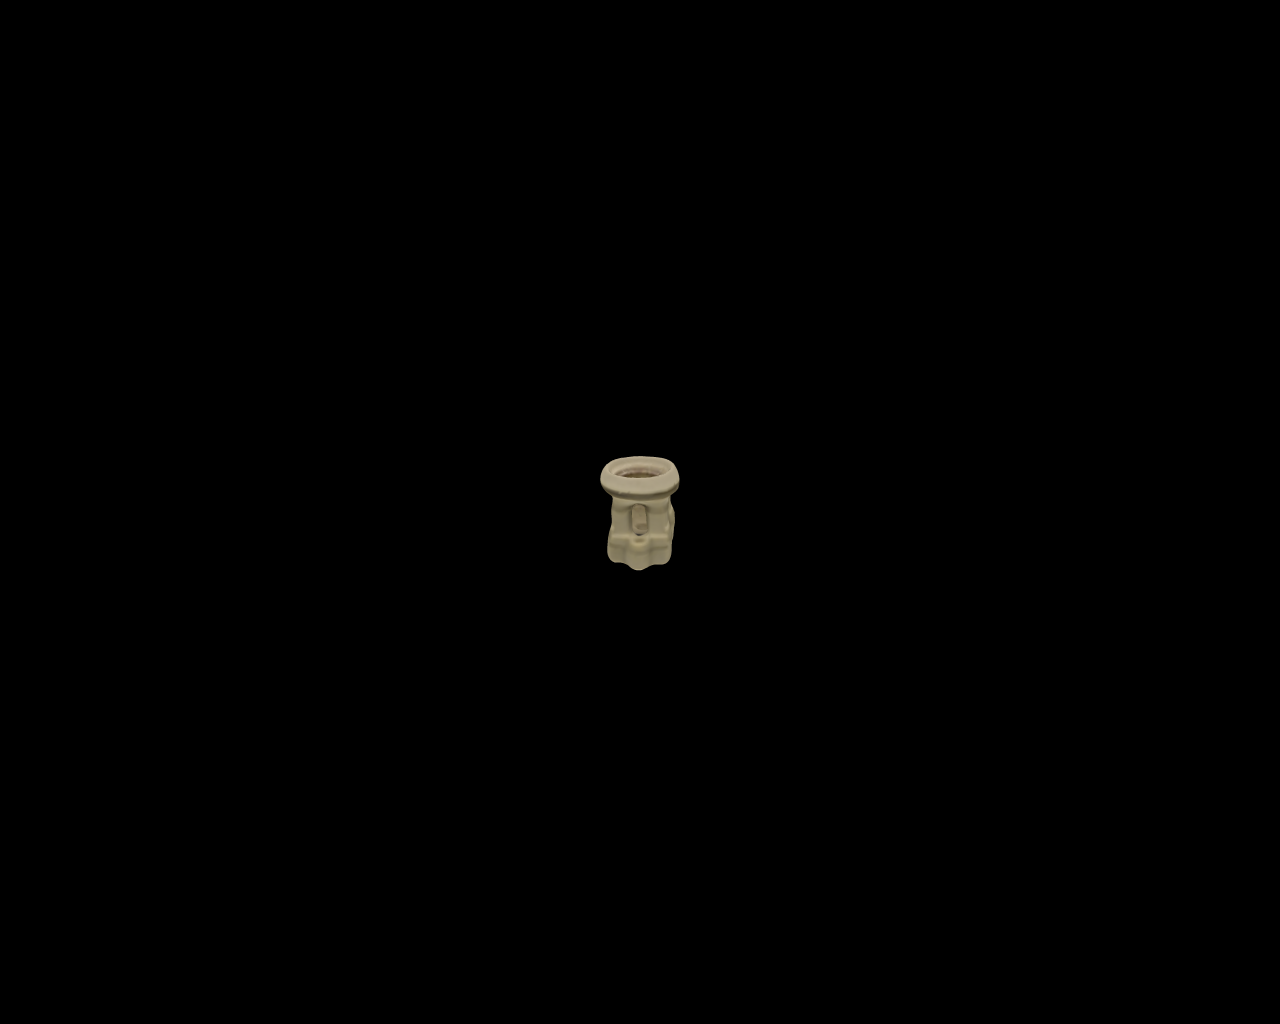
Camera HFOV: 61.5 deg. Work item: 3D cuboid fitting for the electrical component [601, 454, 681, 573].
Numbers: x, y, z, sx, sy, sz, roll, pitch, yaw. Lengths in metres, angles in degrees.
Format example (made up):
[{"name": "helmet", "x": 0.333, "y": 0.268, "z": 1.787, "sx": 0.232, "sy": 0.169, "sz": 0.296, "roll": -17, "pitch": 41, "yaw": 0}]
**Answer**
[{"name": "electrical component", "x": 0.001, "y": -0.003, "z": 0.650, "sx": 0.048, "sy": 0.055, "sz": 0.066, "roll": 1, "pitch": 24, "yaw": 3}]
